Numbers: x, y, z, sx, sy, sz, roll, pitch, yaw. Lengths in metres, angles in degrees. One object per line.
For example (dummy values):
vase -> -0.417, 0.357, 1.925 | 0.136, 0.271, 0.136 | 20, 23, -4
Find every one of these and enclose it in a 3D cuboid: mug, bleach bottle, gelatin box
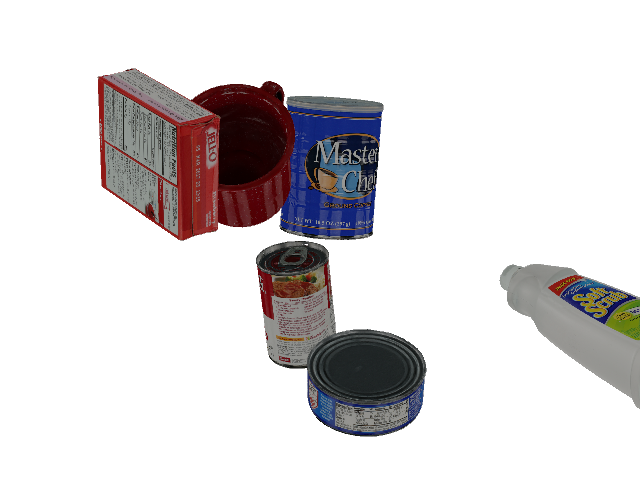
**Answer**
mug -> -0.060, -0.072, 0.839 | 0.093, 0.117, 0.081 | 21, -22, 10
bleach bottle -> 0.259, 0.078, 1.042 | 0.102, 0.068, 0.251 | -16, 25, -26
gelatin box -> -0.094, -0.051, 0.622 | 0.030, 0.073, 0.089 | -21, 38, -37

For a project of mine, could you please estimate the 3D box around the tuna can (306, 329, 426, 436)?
tuna can -> 0.033, 0.102, 0.771 | 0.086, 0.034, 0.086 | 0, 31, 0

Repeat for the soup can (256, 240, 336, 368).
soup can -> -0.021, 0.060, 1.002 | 0.068, 0.102, 0.068 | -5, 25, 2

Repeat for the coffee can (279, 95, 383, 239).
coffee can -> 0.011, -0.080, 1.140 | 0.103, 0.140, 0.103 | 4, 12, -1
